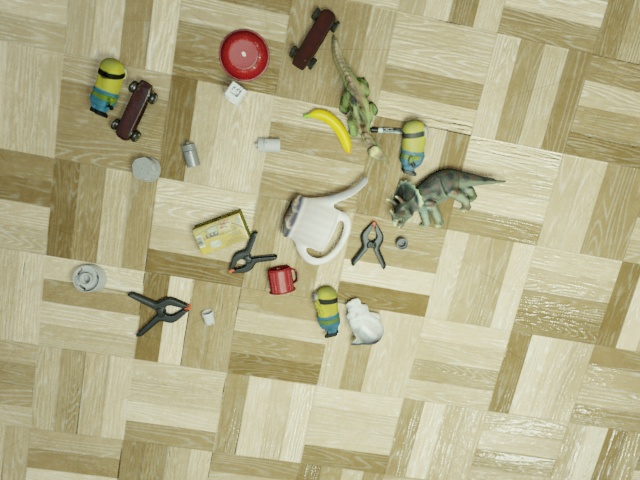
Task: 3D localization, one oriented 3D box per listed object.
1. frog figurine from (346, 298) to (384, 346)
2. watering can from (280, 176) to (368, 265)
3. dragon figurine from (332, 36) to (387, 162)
[{"bbox_3d":[0.157,0.282,1.801,0.138,0.122,0.159,-10,97,-35],"label":"frog figurine"},{"bbox_3d":[0.005,-0.086,1.708,0.224,0.105,0.344,23,102,-8],"label":"watering can"},{"bbox_3d":[0.112,-0.425,1.573,0.122,0.246,0.406,-23,106,8],"label":"dragon figurine"}]
